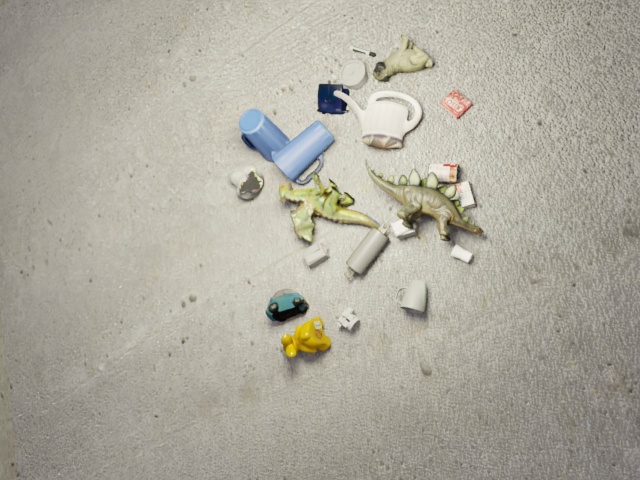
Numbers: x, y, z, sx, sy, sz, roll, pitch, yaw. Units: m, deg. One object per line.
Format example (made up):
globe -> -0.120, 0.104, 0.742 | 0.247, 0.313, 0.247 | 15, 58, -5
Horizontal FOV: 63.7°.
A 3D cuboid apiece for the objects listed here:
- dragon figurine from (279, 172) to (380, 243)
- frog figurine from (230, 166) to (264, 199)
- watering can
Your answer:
dragon figurine -> 0.006, -0.098, 1.941 | 0.413, 0.122, 0.241 | 43, 100, 12
frog figurine -> -0.305, -0.240, 2.132 | 0.160, 0.122, 0.137 | 16, 95, 61
watering can -> 0.205, -0.458, 1.943 | 0.348, 0.103, 0.226 | 9, 82, 15
